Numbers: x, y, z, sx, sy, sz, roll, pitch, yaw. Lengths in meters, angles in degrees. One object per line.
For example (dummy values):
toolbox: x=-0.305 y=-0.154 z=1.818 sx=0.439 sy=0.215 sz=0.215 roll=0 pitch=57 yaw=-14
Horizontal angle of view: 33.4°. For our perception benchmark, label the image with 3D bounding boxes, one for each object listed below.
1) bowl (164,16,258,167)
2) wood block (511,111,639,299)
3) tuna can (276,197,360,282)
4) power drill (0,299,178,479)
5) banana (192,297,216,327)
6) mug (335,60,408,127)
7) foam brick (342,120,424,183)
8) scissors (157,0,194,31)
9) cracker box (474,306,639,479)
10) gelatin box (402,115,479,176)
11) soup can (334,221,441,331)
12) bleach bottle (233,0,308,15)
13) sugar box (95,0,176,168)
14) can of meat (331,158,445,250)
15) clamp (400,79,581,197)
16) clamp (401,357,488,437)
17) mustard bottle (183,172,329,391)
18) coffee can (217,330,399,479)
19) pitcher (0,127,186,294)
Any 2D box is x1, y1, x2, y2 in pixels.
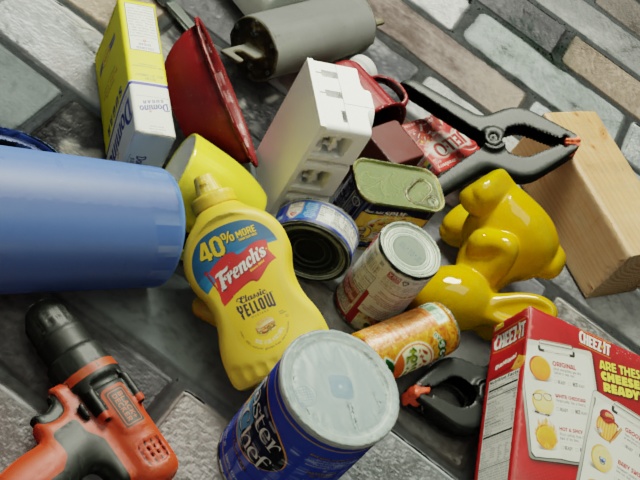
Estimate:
bowl: x=-0.116 y=-0.139 z=1.070 sx=0.055 sy=0.162 sz=0.162 roll=-21 pitch=61 yaw=3
wood block: x=0.319 y=-0.045 z=1.259 sx=0.090 sy=0.091 sz=0.206 roll=-6 pitch=59 yaw=-33
tuna can: x=-0.007 y=0.001 z=1.037 sx=0.086 sy=0.086 sz=0.033 roll=28 pitch=48 yaw=-8
power drill: x=-0.223 y=0.145 z=0.816 sx=0.187 sy=0.057 sz=0.184 roll=-27 pitch=72 yaw=-41
banana: x=-0.026 y=0.104 z=0.977 sx=0.198 sy=0.037 sz=0.069 roll=41 pitch=46 yaw=6
mug: x=0.044 y=-0.149 z=1.181 sx=0.117 sy=0.093 sz=0.081 roll=-30 pitch=67 yaw=-24
foam brick: x=0.064 y=-0.082 z=1.151 sx=0.051 sy=0.078 sz=0.053 roll=-22 pitch=68 yaw=-38
scissors: x=-0.195 y=-0.279 z=1.203 sx=0.096 sy=0.016 sz=0.202 roll=-8 pitch=60 yaw=-32
cracker box: x=0.231 y=0.193 z=0.998 sx=0.164 sy=0.072 sz=0.213 roll=24 pitch=57 yaw=-19
gelatin box: x=0.139 y=-0.111 z=1.250 sx=0.089 sy=0.030 sz=0.073 roll=-25 pitch=70 yaw=-40
soup can: x=0.065 y=0.037 z=1.037 sx=0.068 sy=0.102 sz=0.068 roll=16 pitch=48 yaw=-19
bleach bottle: x=-0.106 y=-0.363 z=1.291 sx=0.102 sy=0.068 sz=0.251 roll=-21 pitch=65 yaw=-41
sugar box: x=-0.184 y=-0.141 z=1.044 sx=0.048 sy=0.093 sz=0.176 roll=7 pitch=52 yaw=-25
can of meat: x=0.064 y=-0.032 z=1.106 sx=0.102 sy=0.084 sz=0.057 roll=7 pitch=52 yaw=-25
clamp: x=0.186 y=-0.116 z=1.206 sx=0.210 sy=0.036 sz=0.164 roll=-6 pitch=67 yaw=-6
clamp: x=0.159 y=0.146 z=1.049 sx=0.171 sy=0.039 sz=0.120 roll=16 pitch=48 yaw=-24
mustard bottle: x=-0.067 y=0.029 z=0.941 sx=0.096 sy=0.058 sz=0.191 roll=-24 pitch=81 yaw=0
coffee can: x=-0.012 y=0.152 z=0.874 sx=0.102 sy=0.140 sz=0.103 roll=16 pitch=49 yaw=-19
pitcher: x=-0.244 y=-0.024 z=0.896 sx=0.242 sy=0.145 sz=0.149 roll=2 pitch=93 yaw=-33
